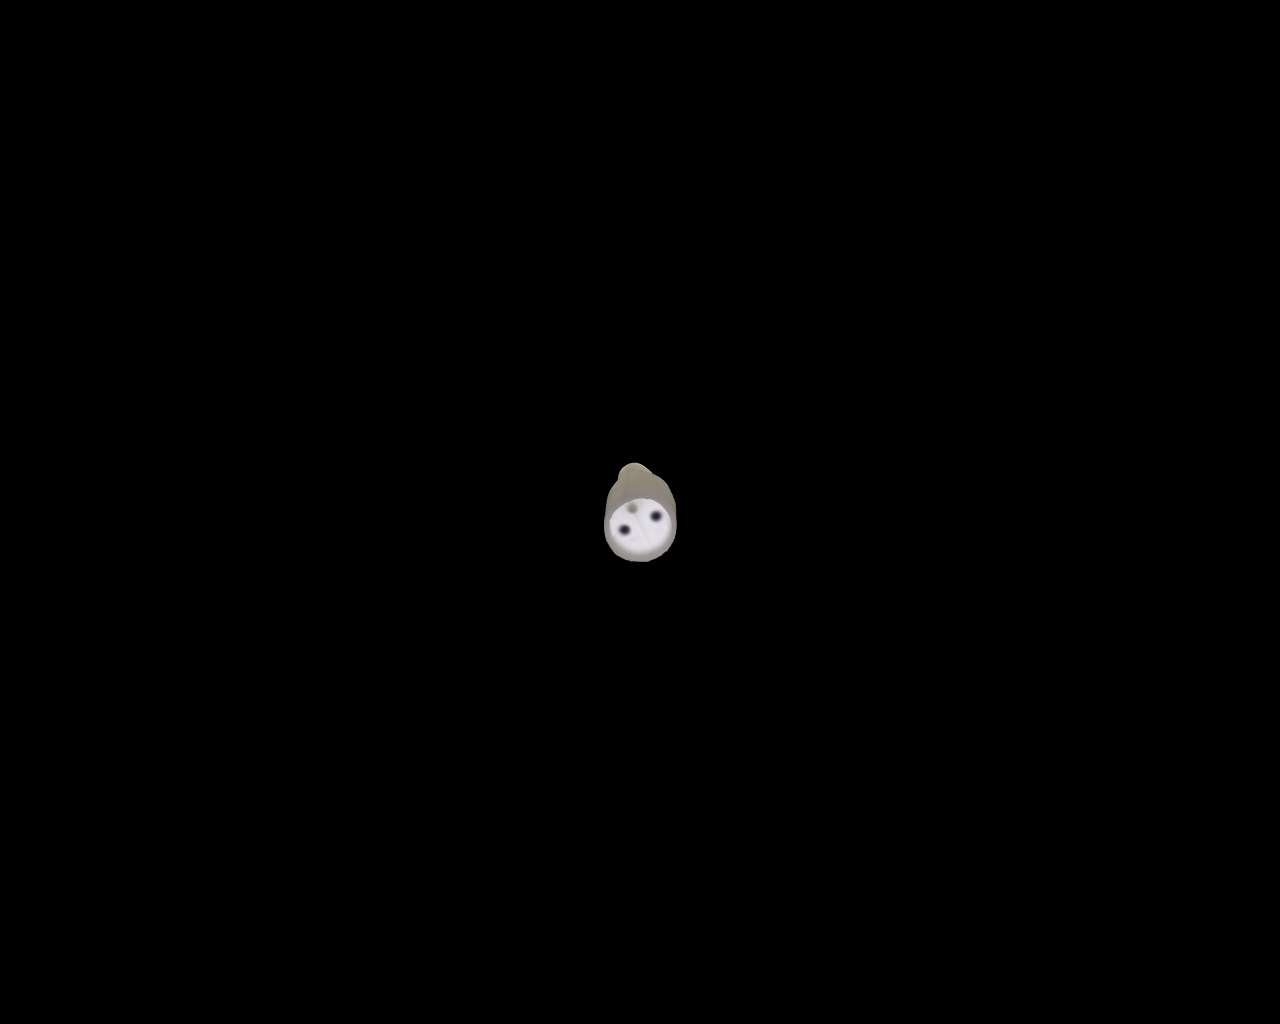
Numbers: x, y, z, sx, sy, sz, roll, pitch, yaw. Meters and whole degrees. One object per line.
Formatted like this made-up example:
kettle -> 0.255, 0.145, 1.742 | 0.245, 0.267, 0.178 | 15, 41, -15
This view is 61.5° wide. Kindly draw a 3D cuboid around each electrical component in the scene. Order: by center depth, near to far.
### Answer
electrical component -> 0.001, -0.003, 0.650 | 0.043, 0.043, 0.081 | 0, 19, 0
